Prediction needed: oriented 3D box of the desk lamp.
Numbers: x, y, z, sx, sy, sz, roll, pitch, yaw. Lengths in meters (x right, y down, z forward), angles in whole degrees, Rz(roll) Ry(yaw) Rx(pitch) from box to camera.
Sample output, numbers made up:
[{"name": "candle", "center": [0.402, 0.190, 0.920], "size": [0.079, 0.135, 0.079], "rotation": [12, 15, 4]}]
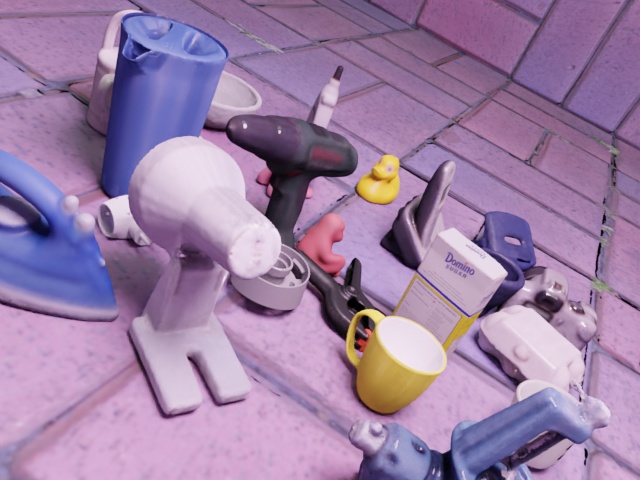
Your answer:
[{"name": "desk lamp", "center": [-0.120, 0.028, 0.588], "size": [0.118, 0.213, 0.202], "rotation": [-4, 43, -39]}]

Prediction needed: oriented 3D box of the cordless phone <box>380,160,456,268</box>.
[{"name": "cordless phone", "center": [0.191, -0.056, 0.955], "size": [0.094, 0.185, 0.148], "rotation": [32, 32, 10]}]

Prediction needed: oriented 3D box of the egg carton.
[{"name": "egg carton", "center": [0.304, 0.162, 0.830], "size": [0.107, 0.069, 0.150], "rotation": [-10, 47, -44]}]

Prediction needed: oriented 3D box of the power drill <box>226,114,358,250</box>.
[{"name": "power drill", "center": [-0.055, -0.075, 0.786], "size": [0.230, 0.208, 0.075], "rotation": [-11, 47, -44]}]

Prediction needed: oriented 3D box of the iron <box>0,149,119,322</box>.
[{"name": "iron", "center": [-0.312, -0.024, 0.595], "size": [0.258, 0.141, 0.119], "rotation": [26, 32, 1]}]

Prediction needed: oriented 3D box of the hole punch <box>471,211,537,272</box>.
[{"name": "hole punch", "center": [0.345, 0.011, 1.057], "size": [0.109, 0.091, 0.101], "rotation": [11, 35, -22]}]

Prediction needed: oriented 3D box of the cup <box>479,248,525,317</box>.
[{"name": "cup", "center": [0.250, 0.076, 0.892], "size": [0.118, 0.095, 0.091], "rotation": [-10, 46, -43]}]

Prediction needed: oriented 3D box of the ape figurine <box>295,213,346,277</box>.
[{"name": "ape figurine", "center": [0.008, 0.003, 0.828], "size": [0.076, 0.092, 0.077], "rotation": [11, 35, -23]}]

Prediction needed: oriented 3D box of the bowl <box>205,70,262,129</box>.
[{"name": "bowl", "center": [-0.198, -0.258, 1.075], "size": [0.168, 0.074, 0.167], "rotation": [18, 33, -12]}]

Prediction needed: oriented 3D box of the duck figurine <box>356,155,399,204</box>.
[{"name": "duck figurine", "center": [0.124, -0.123, 1.099], "size": [0.077, 0.086, 0.105], "rotation": [42, 35, 23]}]

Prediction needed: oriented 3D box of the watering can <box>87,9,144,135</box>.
[{"name": "watering can", "center": [-0.301, -0.270, 0.907], "size": [0.101, 0.194, 0.172], "rotation": [12, 34, -21]}]

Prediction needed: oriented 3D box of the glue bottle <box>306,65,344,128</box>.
[{"name": "glue bottle", "center": [0.009, -0.267, 1.143], "size": [0.037, 0.173, 0.078], "rotation": [15, 33, -16]}]

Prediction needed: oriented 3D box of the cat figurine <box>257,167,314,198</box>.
[{"name": "cat figurine", "center": [-0.031, -0.135, 0.975], "size": [0.128, 0.117, 0.067], "rotation": [-8, 45, -42]}]

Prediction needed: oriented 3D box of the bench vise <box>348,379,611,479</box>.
[{"name": "bench vise", "center": [0.138, 0.204, 0.510], "size": [0.208, 0.219, 0.121], "rotation": [13, 34, -20]}]

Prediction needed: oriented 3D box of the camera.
[{"name": "camera", "center": [0.380, 0.099, 0.945], "size": [0.143, 0.101, 0.137], "rotation": [30, 32, 7]}]
